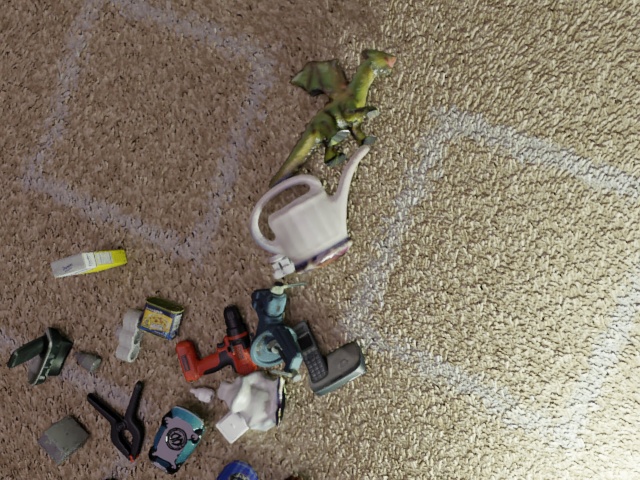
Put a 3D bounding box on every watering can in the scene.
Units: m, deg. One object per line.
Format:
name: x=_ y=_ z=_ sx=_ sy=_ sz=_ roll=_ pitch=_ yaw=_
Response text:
watering can: x=0.004 y=-0.061 z=1.214 sx=0.347 sy=0.224 sz=0.104 roll=-29 pitch=2 yaw=6

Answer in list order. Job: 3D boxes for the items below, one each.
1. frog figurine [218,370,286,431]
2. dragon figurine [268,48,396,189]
frog figurine: x=-0.166 y=0.388 z=1.252 sx=0.159 sy=0.137 sz=0.122 roll=1 pitch=-1 yaw=7
dragon figurine: x=0.007 y=-0.314 z=1.232 sx=0.408 sy=0.246 sz=0.121 roll=-28 pitch=-21 yaw=13
